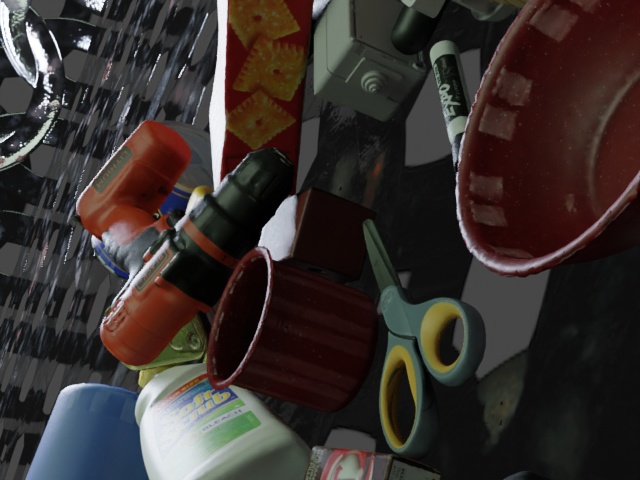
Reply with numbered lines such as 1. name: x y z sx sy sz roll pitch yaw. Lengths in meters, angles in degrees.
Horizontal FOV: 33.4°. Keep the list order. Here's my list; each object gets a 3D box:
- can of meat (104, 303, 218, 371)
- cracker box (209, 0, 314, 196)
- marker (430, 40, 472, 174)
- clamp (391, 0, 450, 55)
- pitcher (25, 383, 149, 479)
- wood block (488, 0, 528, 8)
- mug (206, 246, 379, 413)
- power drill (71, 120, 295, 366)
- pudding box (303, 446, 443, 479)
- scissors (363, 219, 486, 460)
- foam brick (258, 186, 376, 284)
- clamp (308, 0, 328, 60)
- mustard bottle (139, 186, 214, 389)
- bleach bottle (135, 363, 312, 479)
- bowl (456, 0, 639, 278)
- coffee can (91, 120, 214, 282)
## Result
1. can of meat: -0.106 0.058 0.856 0.102 0.057 0.083 -15 10 38
2. cracker box: -0.052 -0.152 0.867 0.164 0.072 0.214 -99 13 -52
3. marker: 0.083 -0.079 0.644 0.020 0.020 0.121 -54 26 36
4. clamp: 0.105 -0.244 0.713 0.210 0.036 0.164 -52 27 34
5. pitcher: -0.205 0.257 0.918 0.149 0.144 0.242 -21 47 48
6. wood block: 0.110 -0.241 0.571 0.090 0.091 0.206 65 -138 -72
7. mug: -0.022 0.067 0.680 0.117 0.081 0.093 -48 30 44
8. power drill: -0.109 -0.020 0.791 0.184 0.057 0.188 -48 34 6
9. pudding box: 0.015 0.167 0.560 0.090 0.039 0.113 -17 56 64
10. scissors: 0.056 0.031 0.616 0.096 0.016 0.201 -50 28 38
11. foam brick: -0.005 0.001 0.740 0.078 0.053 0.051 -19 54 65
12. clamp: -0.007 -0.222 0.960 0.172 0.039 0.120 -36 41 55
13. mustard bottle: -0.123 0.050 0.975 0.192 0.058 0.096 -66 20 9
14. bleach bottle: -0.085 0.140 0.741 0.102 0.068 0.251 -32 18 -15
15. bowl: 0.126 -0.053 0.462 0.162 0.055 0.162 -51 28 40
16. coffee can: -0.157 -0.035 1.075 0.140 0.102 0.103 -55 25 34
